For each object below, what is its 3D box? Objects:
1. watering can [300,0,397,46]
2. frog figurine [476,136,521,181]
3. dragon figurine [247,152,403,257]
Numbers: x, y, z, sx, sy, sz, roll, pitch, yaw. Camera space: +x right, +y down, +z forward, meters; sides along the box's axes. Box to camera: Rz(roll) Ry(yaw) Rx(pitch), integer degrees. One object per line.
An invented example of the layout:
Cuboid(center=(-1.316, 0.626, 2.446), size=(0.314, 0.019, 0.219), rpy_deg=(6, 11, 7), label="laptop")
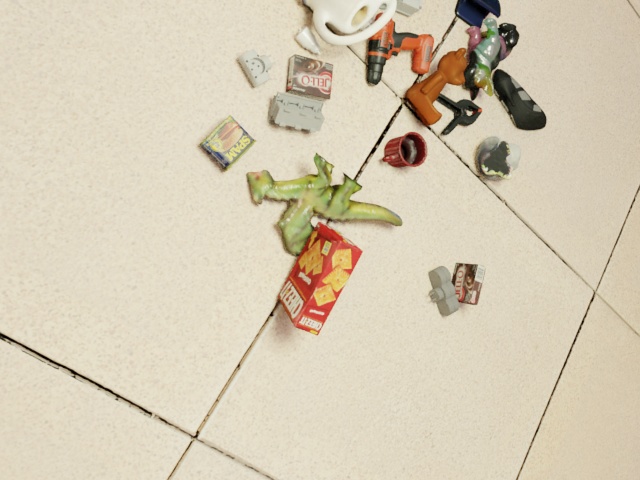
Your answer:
Cuboid(center=(0.100, -0.613, 1.258), size=(0.226, 0.102, 0.351), rpy_deg=(40, 75, 13), label="watering can")
Cuboid(center=(0.536, -0.250, 1.544), size=(0.137, 0.121, 0.162), rpy_deg=(59, 31, -6), label="frog figurine")
Cuboid(center=(0.004, -0.064, 1.266), size=(0.407, 0.123, 0.243), rpy_deg=(36, 91, -20), label="dragon figurine")
